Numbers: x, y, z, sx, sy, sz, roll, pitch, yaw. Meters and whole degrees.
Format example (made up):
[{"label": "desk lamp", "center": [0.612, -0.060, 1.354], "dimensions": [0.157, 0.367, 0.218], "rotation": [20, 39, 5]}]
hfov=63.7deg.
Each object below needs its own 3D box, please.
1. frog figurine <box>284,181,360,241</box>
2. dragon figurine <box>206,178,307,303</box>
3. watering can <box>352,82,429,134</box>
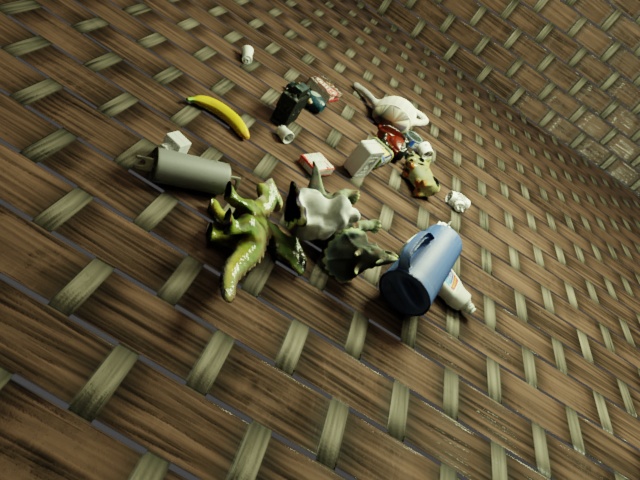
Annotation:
[{"label": "frog figurine", "center": [0.004, -0.059, 1.170], "dimensions": [0.159, 0.120, 0.140], "rotation": [6, 33, -31]}, {"label": "dragon figurine", "center": [-0.119, 0.002, 1.105], "dimensions": [0.241, 0.420, 0.120], "rotation": [23, -53, -32]}, {"label": "watering can", "center": [0.261, -0.521, 2.034], "dimensions": [0.348, 0.102, 0.229], "rotation": [25, 34, 7]}]
